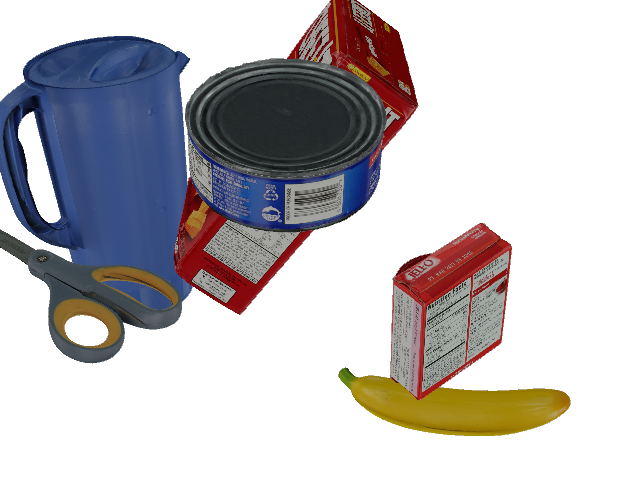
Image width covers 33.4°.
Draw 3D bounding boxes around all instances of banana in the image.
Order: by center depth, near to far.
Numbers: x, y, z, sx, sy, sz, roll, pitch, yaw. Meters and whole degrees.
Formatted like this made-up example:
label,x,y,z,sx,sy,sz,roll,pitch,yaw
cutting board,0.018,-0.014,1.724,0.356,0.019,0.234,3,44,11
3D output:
label,x,y,z,sx,sy,sz,roll,pitch,yaw
banana,0.112,0.133,0.883,0.198,0.037,0.069,8,31,2

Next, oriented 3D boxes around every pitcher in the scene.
label,x,y,z,sx,sy,sz,roll,pitch,yaw
pitcher,-0.189,-0.050,0.959,0.149,0.243,0.145,-1,29,5

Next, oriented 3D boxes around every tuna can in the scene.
label,x,y,z,sx,sy,sz,roll,pitch,yaw
tuna can,-0.015,-0.042,0.464,0.086,0.034,0.086,1,42,-1

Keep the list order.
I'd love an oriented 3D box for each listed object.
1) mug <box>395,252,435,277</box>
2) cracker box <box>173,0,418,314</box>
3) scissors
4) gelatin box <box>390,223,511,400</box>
label,x,y,z,sx,sy,sz,roll,pitch,yaw
mug,0.131,0.067,1.080,0.117,0.081,0.093,-29,43,-30
cracker box,-0.025,-0.072,0.821,0.072,0.214,0.164,33,23,-18
scissors,-0.192,0.030,0.723,0.202,0.016,0.096,15,40,15
gelatin box,0.077,0.043,0.640,0.073,0.089,0.030,-31,49,-27
